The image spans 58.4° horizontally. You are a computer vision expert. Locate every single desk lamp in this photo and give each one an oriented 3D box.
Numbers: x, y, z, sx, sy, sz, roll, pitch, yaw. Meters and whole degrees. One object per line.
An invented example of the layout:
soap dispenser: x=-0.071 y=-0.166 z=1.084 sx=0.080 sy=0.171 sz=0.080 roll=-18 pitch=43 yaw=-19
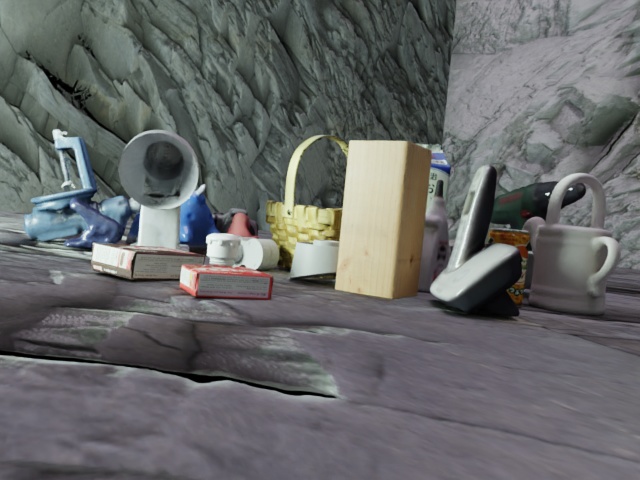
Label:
desk lamp: x=-0.266 y=-0.072 z=0.955 sx=0.118 sy=0.213 sz=0.203 roll=5 pitch=2 yaw=-13

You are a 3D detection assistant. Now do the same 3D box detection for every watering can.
watering can: x=0.354 y=0.002 z=0.818 sx=0.101 sy=0.194 sz=0.172 roll=4 pitch=3 yaw=-39

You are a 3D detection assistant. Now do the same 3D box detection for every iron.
iron: x=-0.320 y=-0.050 z=1.192 sx=0.257 sy=0.141 sz=0.119 roll=7 pitch=3 yaw=37

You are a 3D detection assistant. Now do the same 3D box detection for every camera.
camera: x=-0.208 y=-0.024 z=1.329 sx=0.143 sy=0.101 sz=0.136 roll=5 pitch=2 yaw=-17

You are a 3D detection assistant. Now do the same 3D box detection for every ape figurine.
ape figurine: x=-0.166 y=-0.011 z=1.196 sx=0.077 sy=0.092 sz=0.076 roll=7 pitch=3 yaw=33

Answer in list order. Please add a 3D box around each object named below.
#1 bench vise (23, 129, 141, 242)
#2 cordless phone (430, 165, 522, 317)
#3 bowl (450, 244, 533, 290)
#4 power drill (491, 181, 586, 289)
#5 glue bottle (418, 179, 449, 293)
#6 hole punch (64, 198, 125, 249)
bench vise: x=-0.466 y=-0.102 z=1.139 sx=0.208 sy=0.220 sz=0.121 roll=4 pitch=3 yaw=-35
cordless phone: x=0.196 y=-0.005 z=0.707 sx=0.094 sy=0.185 sz=0.147 roll=5 pitch=2 yaw=-3
bowl: x=0.304 y=0.051 z=0.978 sx=0.167 sy=0.075 sz=0.167 roll=5 pitch=2 yaw=0
power drill: x=0.414 y=-0.011 z=1.124 sx=0.076 sy=0.208 sz=0.229 roll=4 pitch=3 yaw=-26
glue bottle: x=0.176 y=-0.007 z=0.886 sx=0.037 sy=0.173 sz=0.078 roll=7 pitch=3 yaw=30
hole punch: x=-0.407 y=-0.028 z=1.043 sx=0.101 sy=0.091 sz=0.108 roll=4 pitch=2 yaw=-23
